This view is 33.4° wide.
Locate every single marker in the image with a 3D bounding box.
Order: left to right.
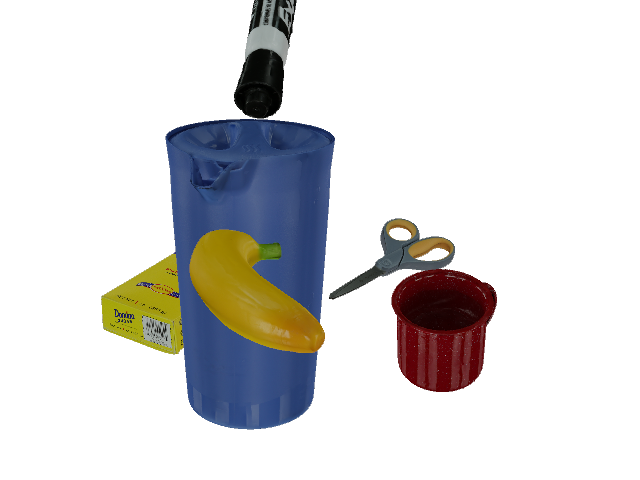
[{"bbox_3d":[-0.020,-0.095,0.449,0.020,0.121,0.020,3,-42,3],"label":"marker"}]

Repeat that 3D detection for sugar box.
[{"bbox_3d":[-0.132,0.050,1.096,0.093,0.048,0.175,16,32,26],"label":"sugar box"}]

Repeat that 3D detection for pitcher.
[{"bbox_3d":[-0.053,0.023,0.886,0.149,0.243,0.145,-7,21,-23],"label":"pitcher"}]

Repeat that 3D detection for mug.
[{"bbox_3d":[0.122,0.081,1.002,0.117,0.081,0.093,-30,44,-32],"label":"mug"}]

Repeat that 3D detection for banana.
[{"bbox_3d":[-0.046,0.024,0.670,0.069,0.037,0.198,-3,17,-9],"label":"banana"}]

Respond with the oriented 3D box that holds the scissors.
[{"bbox_3d":[0.065,0.017,1.198,0.201,0.016,0.096,-12,42,-35],"label":"scissors"}]
